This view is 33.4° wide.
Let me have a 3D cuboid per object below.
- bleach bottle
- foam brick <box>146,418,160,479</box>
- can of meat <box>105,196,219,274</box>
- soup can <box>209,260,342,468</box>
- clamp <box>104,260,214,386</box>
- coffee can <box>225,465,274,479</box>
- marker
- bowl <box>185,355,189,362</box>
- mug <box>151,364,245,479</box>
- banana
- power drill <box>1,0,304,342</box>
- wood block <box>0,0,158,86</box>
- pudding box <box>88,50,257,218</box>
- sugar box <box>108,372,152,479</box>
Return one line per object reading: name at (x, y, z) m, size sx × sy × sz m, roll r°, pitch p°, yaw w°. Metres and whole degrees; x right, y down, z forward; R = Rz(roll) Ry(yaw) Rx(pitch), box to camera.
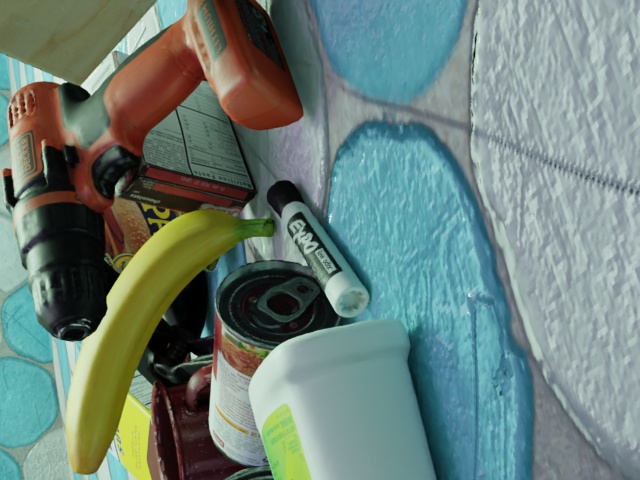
bleach bottle at (0.032, 0.169, 0.468) m, size 0.103 × 0.068 × 0.251 m, roll 122°, pitch 135°, yaw -64°
foam brick at (-0.083, 0.158, 0.776) m, size 0.051 × 0.078 × 0.053 m, roll -114°, pitch 24°, yaw -44°
can of meat at (-0.130, -0.019, 0.783) m, size 0.057 × 0.084 × 0.102 m, roll -76°, pitch -29°, yaw -61°
soup can at (-0.027, 0.071, 0.592) m, size 0.068 × 0.068 × 0.102 m, roll -117°, pitch 26°, yaw -45°
clamp at (-0.098, 0.086, 0.789) m, size 0.165 × 0.036 × 0.210 m, roll 23°, pitch 152°, yaw 19°
coffee can at (-0.037, 0.199, 0.615) m, size 0.140 × 0.102 × 0.103 m, roll 116°, pitch 143°, yaw -59°
marker at (-0.004, 0.001, 0.575) m, size 0.121 × 0.020 × 0.020 m, roll -123°, pitch 32°, yaw -53°
bowl at (-0.172, 0.107, 1.054) m, size 0.162 × 0.055 × 0.162 m, roll 173°, pitch 90°, yaw -71°
mug at (-0.059, 0.121, 0.686) m, size 0.093 × 0.081 × 0.117 m, roll -119°, pitch 28°, yaw -49°
banana at (-0.111, 0.051, 0.676) m, size 0.070 × 0.037 × 0.198 m, roll 32°, pitch 86°, yaw 43°
power drill at (-0.103, -0.054, 0.609) m, size 0.057 × 0.188 × 0.184 m, roll 35°, pitch -150°, yaw -51°
wood block at (-0.099, -0.186, 0.520) m, size 0.206 × 0.090 × 0.091 m, roll -40°, pitch 53°, yaw 26°
pudding box at (-0.100, -0.069, 0.715) m, size 0.039 × 0.089 × 0.113 m, roll -46°, pitch 47°, yaw 32°
sugar box at (-0.150, 0.170, 0.945) m, size 0.176 × 0.048 × 0.093 m, roll 28°, pitch 127°, yaw 41°
